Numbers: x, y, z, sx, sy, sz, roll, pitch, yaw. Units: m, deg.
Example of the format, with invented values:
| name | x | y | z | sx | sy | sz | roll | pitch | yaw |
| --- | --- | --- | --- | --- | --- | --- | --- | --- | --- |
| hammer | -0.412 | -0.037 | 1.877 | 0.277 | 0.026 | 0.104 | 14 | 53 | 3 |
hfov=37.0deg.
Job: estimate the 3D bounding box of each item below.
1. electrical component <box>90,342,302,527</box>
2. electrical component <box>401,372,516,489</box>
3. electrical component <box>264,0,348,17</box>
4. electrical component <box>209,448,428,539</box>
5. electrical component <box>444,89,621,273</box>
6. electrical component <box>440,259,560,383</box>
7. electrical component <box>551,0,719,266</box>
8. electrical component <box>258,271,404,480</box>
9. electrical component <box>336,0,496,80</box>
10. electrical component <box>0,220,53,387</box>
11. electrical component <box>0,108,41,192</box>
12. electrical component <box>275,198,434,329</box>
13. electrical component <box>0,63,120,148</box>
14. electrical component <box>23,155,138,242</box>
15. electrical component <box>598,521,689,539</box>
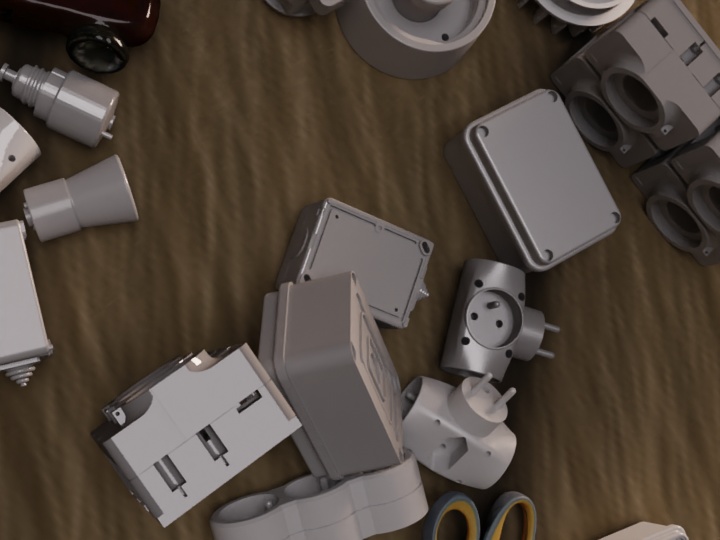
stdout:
| name | x | y | z | sx | sy | sz | roll | pitch | yaw |
| --- | --- | --- | --- | --- | --- | --- | --- | --- | --- |
| electrical component | -0.103 | 0.088 | 0.622 | 0.089 | 0.150 | 0.061 | -35 | 94 | -17 |
| electrical component | 0.071 | 0.097 | 0.712 | 0.077 | 0.079 | 0.043 | 33 | 33 | -10 |
| electrical component | -0.040 | -0.206 | 0.727 | 0.058 | 0.057 | 0.078 | -31 | 92 | -17 |
| electrical component | -0.020 | 0.171 | 0.686 | 0.138 | 0.052 | 0.073 | -17 | 98 | -17 |
| electrical component | 0.121 | -0.061 | 0.754 | 0.078 | 0.057 | 0.113 | -28 | 91 | -17 |
| electrical component | 0.101 | 0.040 | 0.742 | 0.079 | 0.044 | 0.077 | 17 | 79 | -13 |
| electrical component | 0.229 | -0.093 | 0.763 | 0.060 | 0.105 | 0.186 | -41 | 95 | -17 |
| electrical component | -0.016 | 0.066 | 0.661 | 0.057 | 0.078 | 0.113 | -13 | 130 | 11 |
| electrical component | 0.043 | -0.193 | 0.747 | 0.108 | 0.060 | 0.108 | 2 | 82 | -16 |
| electrical component | -0.222 | 0.025 | 0.643 | 0.061 | 0.062 | 0.096 | -13 | 87 | -17 |
| electrical component | -0.252 | -0.073 | 0.657 | 0.079 | 0.043 | 0.077 | 43 | 73 | -3 |
| electrical component | 0.000 | 0.000 | 0.713 | 0.096 | 0.061 | 0.061 | 22 | 79 | -19 |
| electrical component | -0.190 | -0.108 | 0.681 | 0.078 | 0.040 | 0.040 | 25 | 77 | -11 |
| electrical component | -0.177 | -0.042 | 0.676 | 0.065 | 0.044 | 0.044 | -18 | 88 | -12 |
| electrical component | 0.180 | 0.241 | 0.732 | 0.109 | 0.056 | 0.108 | -17 | 88 | -17 |
